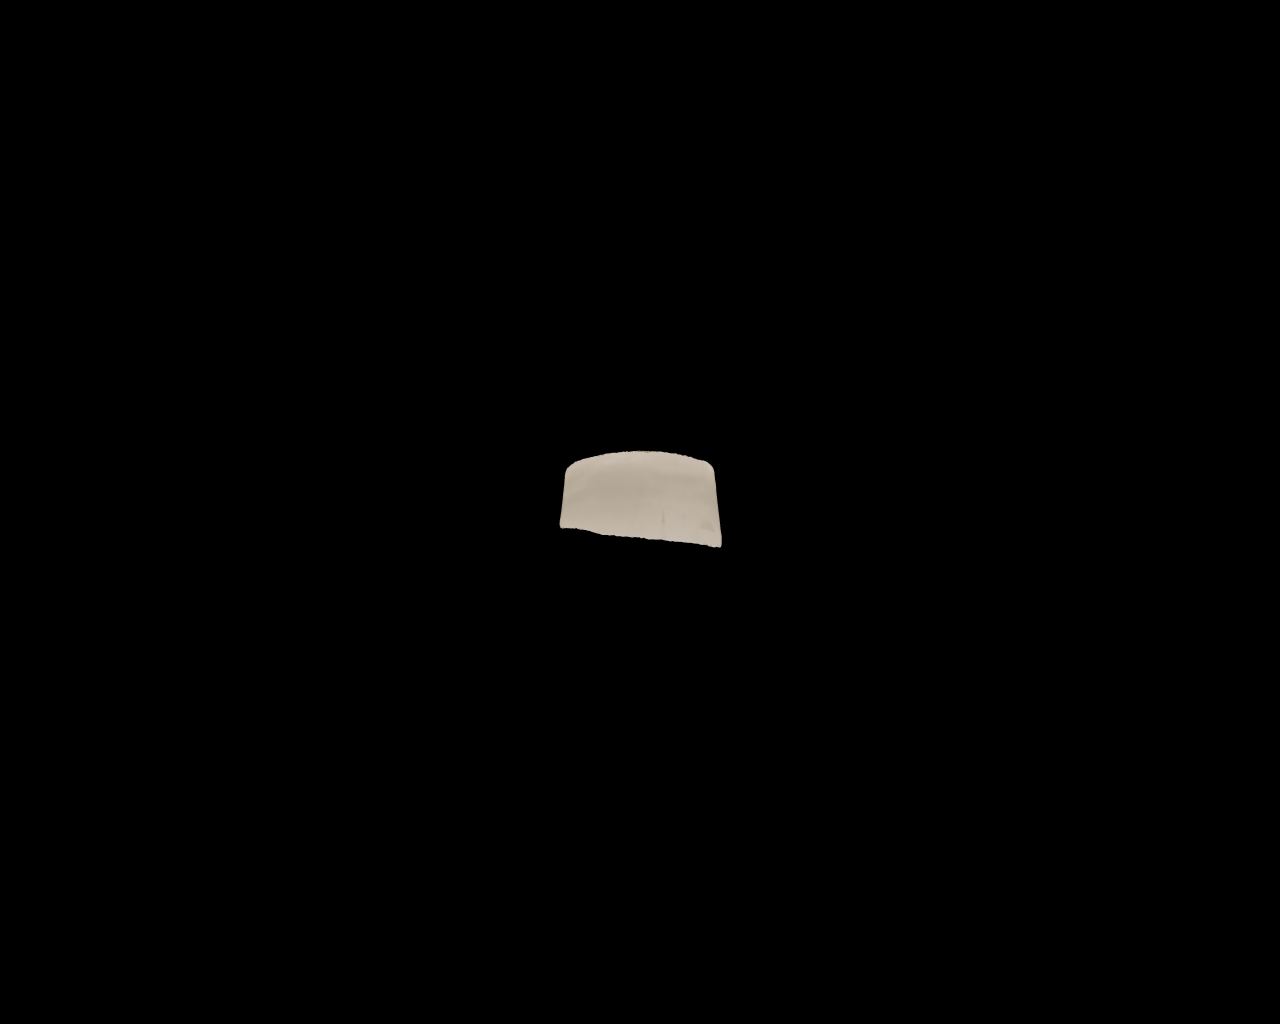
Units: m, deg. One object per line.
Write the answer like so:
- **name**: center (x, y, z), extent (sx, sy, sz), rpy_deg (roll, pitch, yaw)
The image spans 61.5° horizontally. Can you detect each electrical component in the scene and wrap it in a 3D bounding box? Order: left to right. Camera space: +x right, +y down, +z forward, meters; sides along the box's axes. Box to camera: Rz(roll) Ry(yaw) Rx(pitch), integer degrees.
- **electrical component**: center (0.001, -0.003, 0.650), extent (0.099, 0.064, 0.099), rpy_deg (0, -11, 0)
